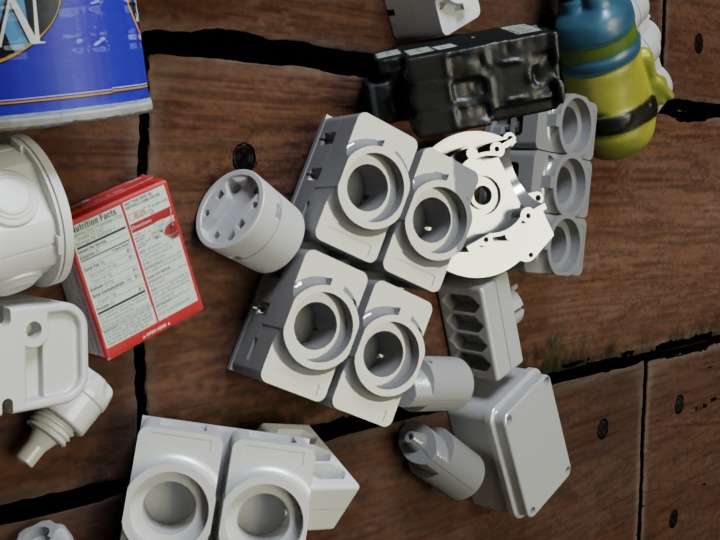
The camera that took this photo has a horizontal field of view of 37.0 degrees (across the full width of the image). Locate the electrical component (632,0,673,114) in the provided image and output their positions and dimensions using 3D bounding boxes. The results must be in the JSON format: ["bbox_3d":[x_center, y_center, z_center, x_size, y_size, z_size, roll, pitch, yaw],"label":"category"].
[{"bbox_3d":[0.261,-0.214,1.019,0.073,0.052,0.138,-49,127,-32],"label":"electrical component"}]

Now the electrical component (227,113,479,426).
[{"bbox_3d":[0.000,0.000,0.727,0.105,0.060,0.186,25,81,-28],"label":"electrical component"}]

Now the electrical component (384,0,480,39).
[{"bbox_3d":[0.050,-0.221,0.789,0.050,0.056,0.089,-38,121,-38],"label":"electrical component"}]

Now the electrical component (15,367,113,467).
[{"bbox_3d":[-0.170,0.083,0.606,0.061,0.035,0.035,-54,130,-24],"label":"electrical component"}]

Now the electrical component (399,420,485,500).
[{"bbox_3d":[0.061,0.148,0.856,0.081,0.043,0.043,42,65,-42],"label":"electrical component"}]

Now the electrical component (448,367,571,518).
[{"bbox_3d":[0.130,0.145,0.920,0.078,0.057,0.113,-37,120,-38],"label":"electrical component"}]

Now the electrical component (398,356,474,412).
[{"bbox_3d":[0.047,0.088,0.833,0.081,0.043,0.043,6,90,-47],"label":"electrical component"}]

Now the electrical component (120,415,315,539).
[{"bbox_3d":[-0.094,0.189,0.642,0.105,0.060,0.186,9,88,-8],"label":"electrical component"}]

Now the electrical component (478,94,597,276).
[{"bbox_3d":[0.153,-0.073,0.914,0.089,0.062,0.150,3,92,-47],"label":"electrical component"}]

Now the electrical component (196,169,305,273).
[{"bbox_3d":[-0.069,-0.029,0.687,0.047,0.055,0.055,35,70,-48],"label":"electrical component"}]

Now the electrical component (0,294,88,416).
[{"bbox_3d":[-0.197,0.043,0.553,0.095,0.059,0.053,-6,100,-47],"label":"electrical component"}]

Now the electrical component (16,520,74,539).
[{"bbox_3d":[-0.174,0.175,0.613,0.035,0.035,0.061,-36,122,-39],"label":"electrical component"}]

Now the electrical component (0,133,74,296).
[{"bbox_3d":[-0.184,-0.026,0.545,0.051,0.080,0.080,-20,110,-38],"label":"electrical component"}]

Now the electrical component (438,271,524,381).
[{"bbox_3d":[0.111,0.036,0.893,0.076,0.047,0.083,-31,117,-41],"label":"electrical component"}]

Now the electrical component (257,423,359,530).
[{"bbox_3d":[-0.051,0.153,0.726,0.047,0.066,0.076,12,115,-47],"label":"electrical component"}]
